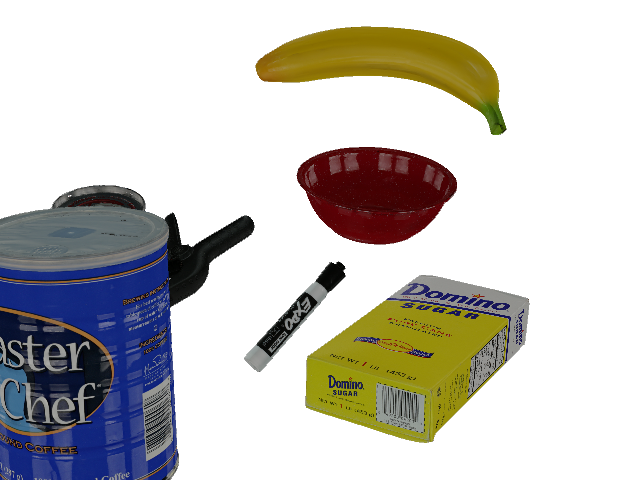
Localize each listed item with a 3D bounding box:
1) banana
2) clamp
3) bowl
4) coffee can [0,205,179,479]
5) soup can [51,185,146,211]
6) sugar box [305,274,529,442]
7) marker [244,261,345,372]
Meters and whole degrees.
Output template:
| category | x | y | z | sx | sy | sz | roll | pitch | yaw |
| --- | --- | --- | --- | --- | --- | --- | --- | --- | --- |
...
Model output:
| category | x | y | z | sx | sy | sz | roll | pitch | yaw |
| --- | --- | --- | --- | --- | --- | --- | --- | --- | --- |
| banana | 0.051 | -0.132 | 0.802 | 0.198 | 0.069 | 0.037 | 14 | -38 | 17 |
| clamp | -0.149 | 0.020 | 1.244 | 0.120 | 0.039 | 0.171 | -8 | 37 | 20 |
| bowl | 0.055 | -0.040 | 1.084 | 0.162 | 0.055 | 0.162 | 3 | 27 | -2 |
| coffee can | -0.131 | 0.061 | 0.584 | 0.103 | 0.140 | 0.103 | -1 | 16 | 0 |
| soup can | -0.163 | 0.019 | 0.802 | 0.068 | 0.102 | 0.068 | 1 | 29 | -1 |
| sugar box | 0.073 | 0.076 | 0.751 | 0.093 | 0.048 | 0.175 | 13 | 26 | 27 |
| marker | -0.020 | 0.065 | 0.932 | 0.020 | 0.121 | 0.020 | 38 | -17 | 14 |
